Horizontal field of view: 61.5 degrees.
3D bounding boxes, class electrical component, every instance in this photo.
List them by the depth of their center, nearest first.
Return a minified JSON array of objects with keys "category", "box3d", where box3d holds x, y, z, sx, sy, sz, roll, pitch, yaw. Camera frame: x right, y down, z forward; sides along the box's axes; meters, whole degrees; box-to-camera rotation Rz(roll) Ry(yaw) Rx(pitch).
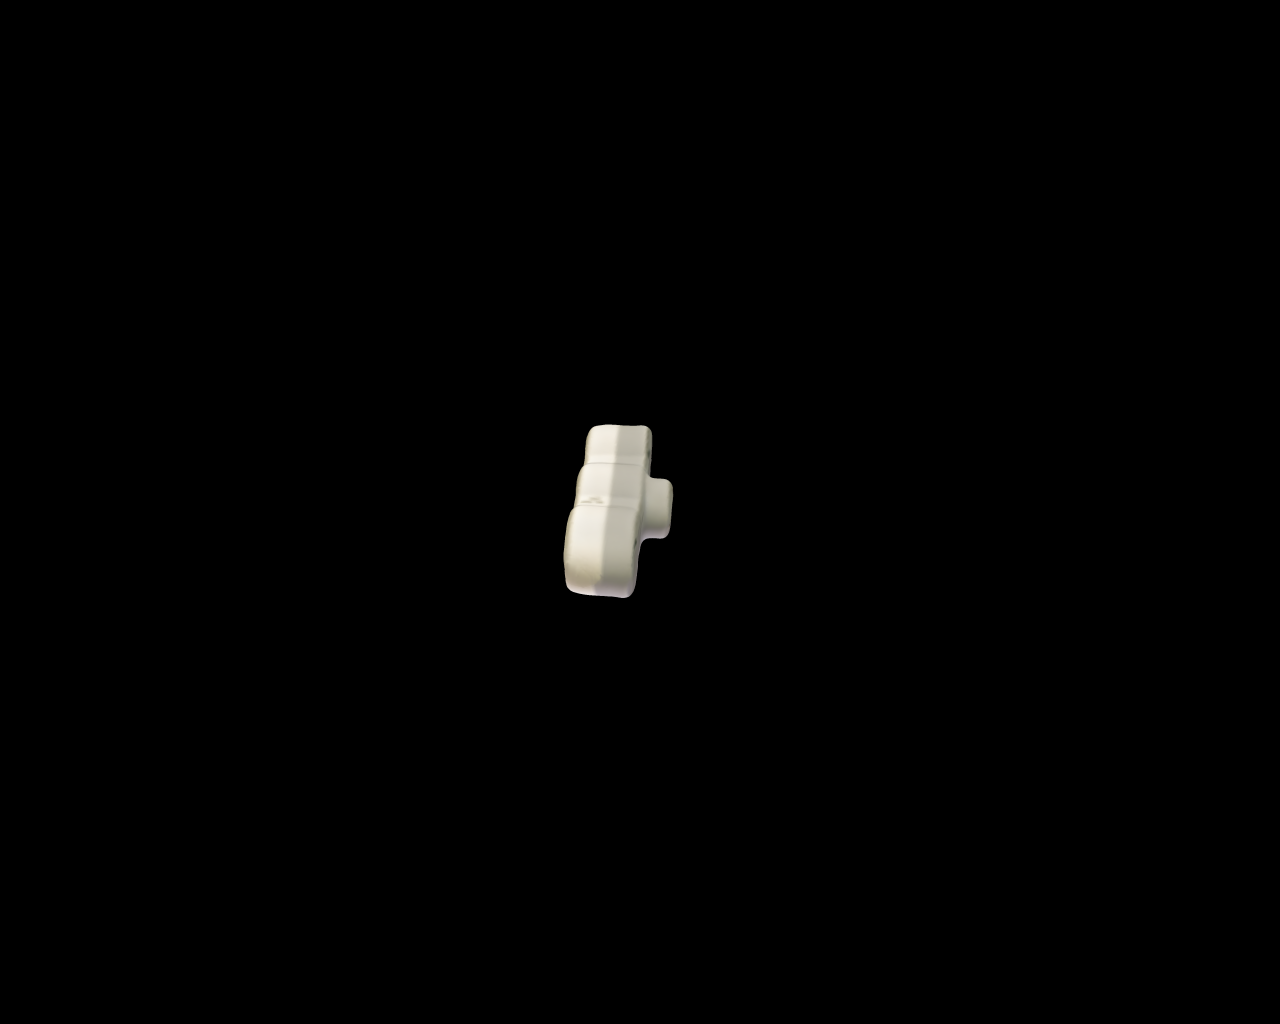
[{"category":"electrical component","box3d":[0.001,-0.003,0.650,0.074,0.052,0.138,3,37,4]}]
